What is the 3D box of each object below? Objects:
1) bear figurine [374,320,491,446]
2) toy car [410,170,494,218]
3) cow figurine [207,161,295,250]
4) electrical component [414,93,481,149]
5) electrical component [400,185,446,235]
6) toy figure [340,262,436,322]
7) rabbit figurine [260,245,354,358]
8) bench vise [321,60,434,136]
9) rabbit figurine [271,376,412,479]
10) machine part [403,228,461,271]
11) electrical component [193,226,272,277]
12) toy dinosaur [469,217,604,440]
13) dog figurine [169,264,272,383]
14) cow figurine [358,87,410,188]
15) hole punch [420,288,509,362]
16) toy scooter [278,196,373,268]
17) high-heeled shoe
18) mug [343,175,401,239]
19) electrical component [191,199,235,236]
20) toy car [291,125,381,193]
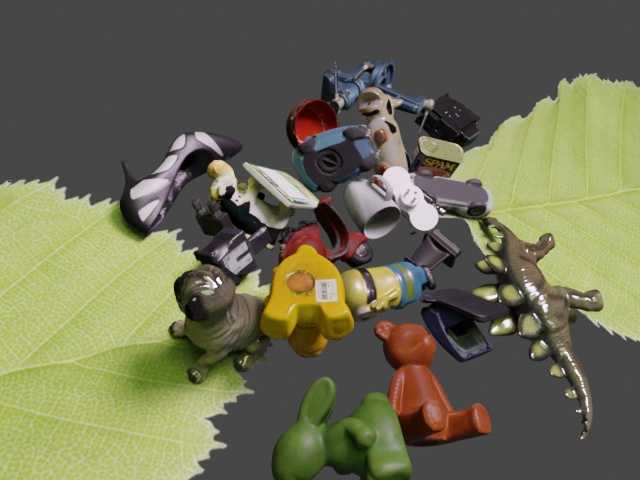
[{"bbox_3d":[0.157,0.200,0.804,0.120,0.132,0.196,16,55,-24],"label":"bear figurine"},{"bbox_3d":[0.268,-0.094,1.118,0.202,0.056,0.073,8,58,-14],"label":"toy car"},{"bbox_3d":[-0.132,-0.056,0.906,0.167,0.068,0.098,35,63,-12],"label":"cow figurine"},{"bbox_3d":[0.311,-0.276,1.273,0.134,0.058,0.115,43,53,14],"label":"electrical component"},{"bbox_3d":[0.184,-0.061,1.052,0.102,0.078,0.045,44,23,7],"label":"electrical component"},{"bbox_3d":[0.106,0.079,0.903,0.180,0.082,0.089,-17,63,-28],"label":"toy figure"},{"bbox_3d":[-0.027,0.100,0.782,0.122,0.173,0.162,-11,48,-6],"label":"rabbit figurine"},{"bbox_3d":[0.131,-0.326,1.190,0.241,0.128,0.223,25,35,16],"label":"bench vise"},{"bbox_3d":[0.019,0.263,0.707,0.170,0.121,0.159,-6,62,-8],"label":"rabbit figurine"},{"bbox_3d":[0.208,0.030,1.010,0.139,0.039,0.084,-30,75,-38],"label":"machine part"},{"bbox_3d":[-0.134,0.018,0.851,0.048,0.074,0.119,8,41,38],"label":"electrical component"},{"bbox_3d":[0.393,0.121,0.976,0.199,0.105,0.472,-6,48,-17],"label":"toy dinosaur"},{"bbox_3d":[-0.115,0.094,0.732,0.172,0.190,0.121,-26,67,-36],"label":"dog figurine"},{"bbox_3d":[0.130,-0.214,1.087,0.127,0.086,0.194,-45,119,-49],"label":"cow figurine"},{"bbox_3d":[0.237,0.138,0.904,0.142,0.092,0.116,-6,24,-44],"label":"hole punch"},{"bbox_3d":[-0.002,-0.003,0.913,0.184,0.075,0.135,-17,83,-32],"label":"toy scooter"},{"bbox_3d":[-0.221,-0.099,0.914,0.249,0.086,0.145,-19,67,-27],"label":"high-heeled shoe"},{"bbox_3d":[0.092,-0.074,1.004,0.081,0.109,0.107,-12,47,-30],"label":"mug"},{"bbox_3d":[-0.174,-0.027,0.884,0.063,0.093,0.021,7,44,33],"label":"electrical component"},{"bbox_3d":[0.033,-0.168,1.025,0.109,0.162,0.103,59,20,-22],"label":"toy car"}]
